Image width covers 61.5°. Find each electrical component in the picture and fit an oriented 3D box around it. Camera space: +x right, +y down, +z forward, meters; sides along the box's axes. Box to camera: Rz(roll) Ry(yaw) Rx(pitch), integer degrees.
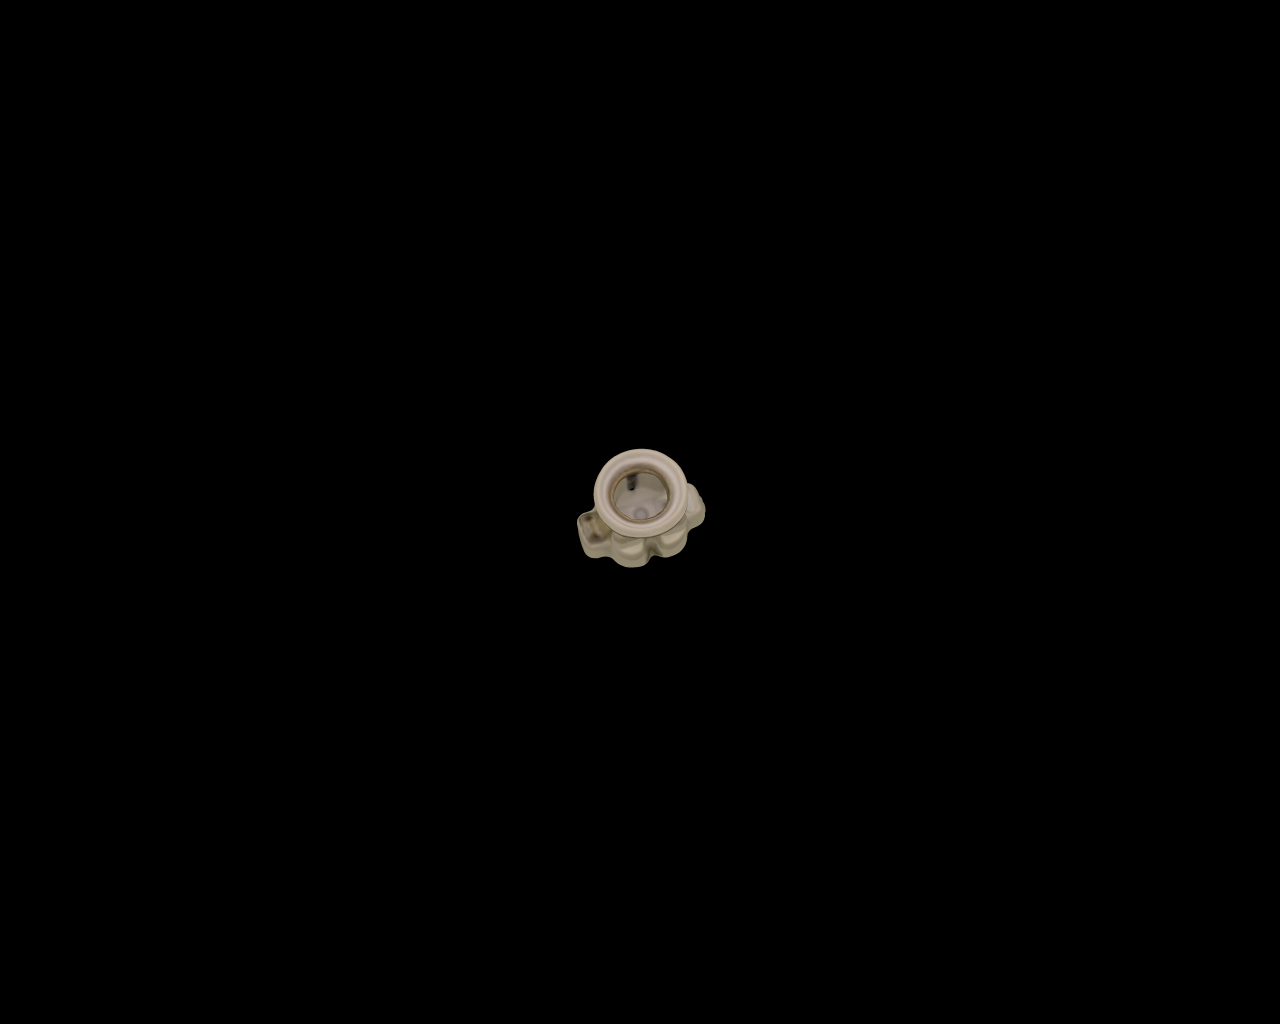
[{"bbox_3d":[0.001,-0.003,0.650,0.078,0.058,0.057,-17,-22,-7],"label":"electrical component"}]
